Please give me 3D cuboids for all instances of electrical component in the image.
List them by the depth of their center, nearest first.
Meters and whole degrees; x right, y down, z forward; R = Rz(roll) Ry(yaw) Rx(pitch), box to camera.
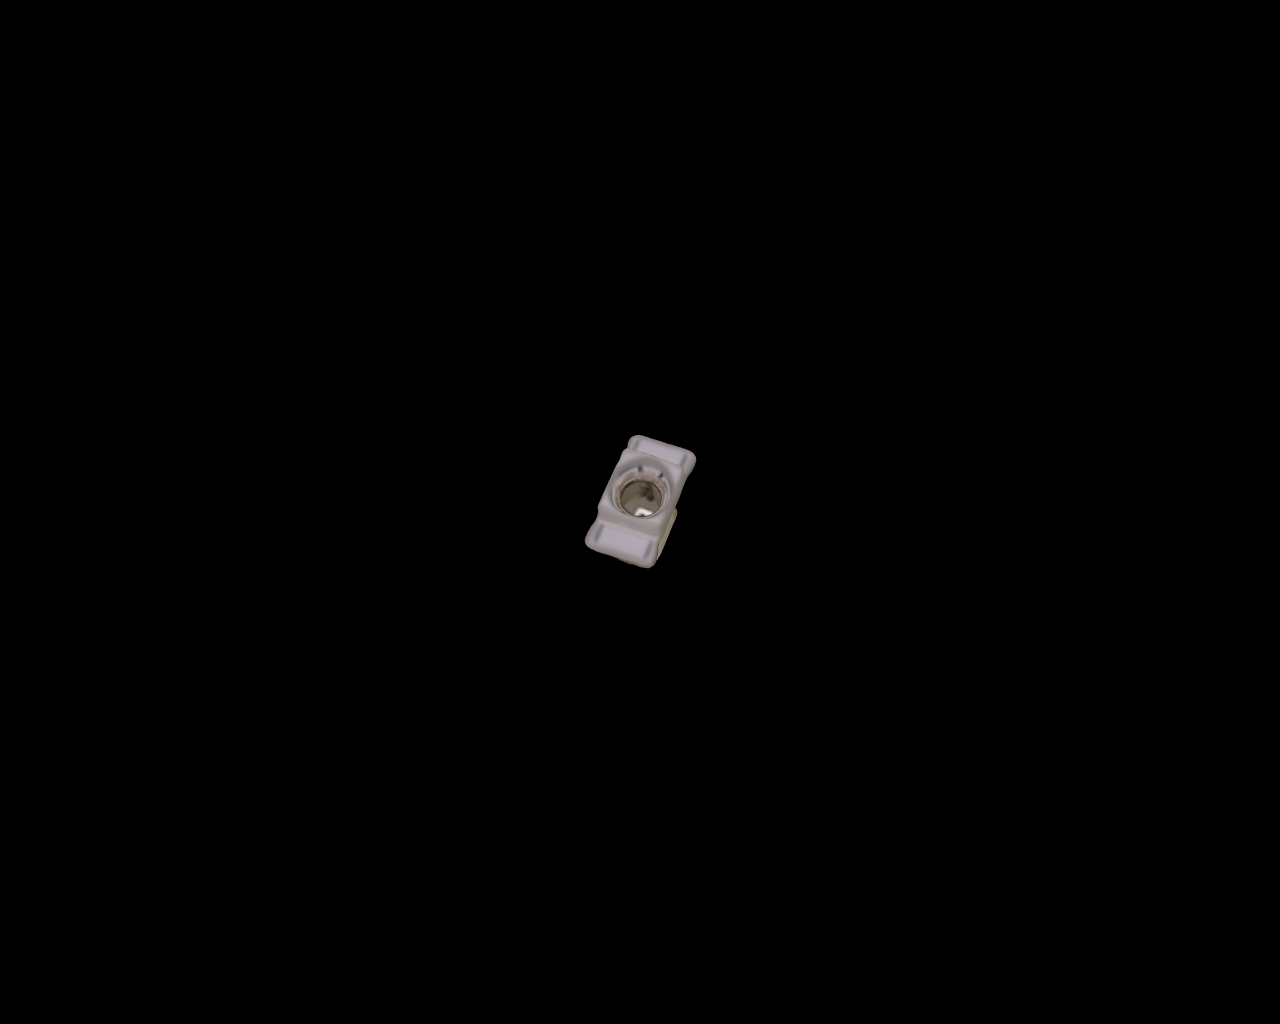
[{"bbox_3d":[0.001,-0.003,0.650,0.042,0.081,0.063,20,-24,9],"label":"electrical component"}]
